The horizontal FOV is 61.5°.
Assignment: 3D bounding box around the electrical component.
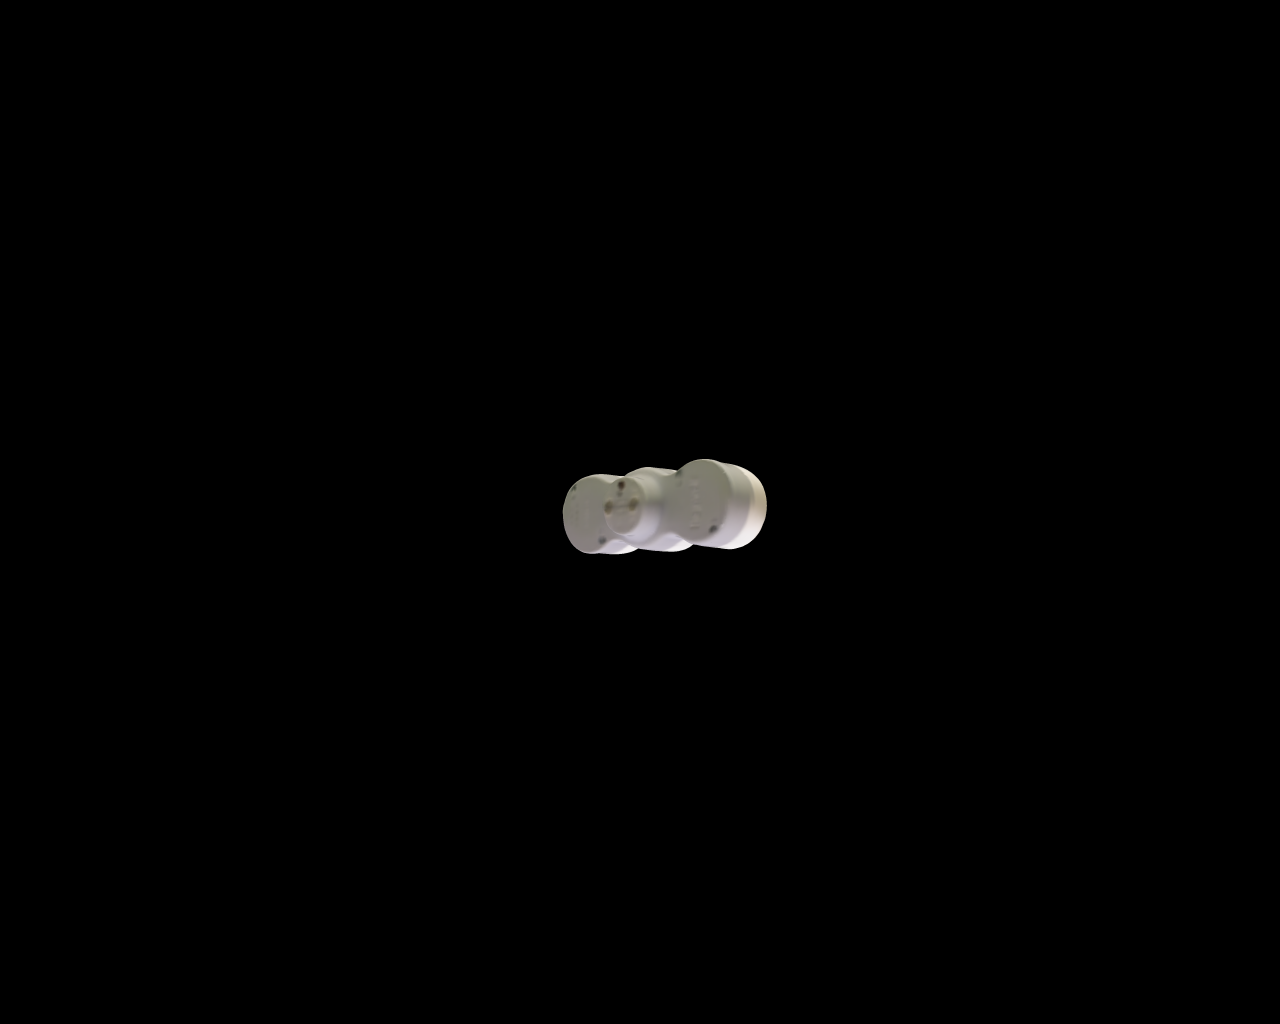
[{"bbox_3d":[0.001,-0.003,0.650,0.138,0.052,0.074,-5,-8,40],"label":"electrical component"}]
